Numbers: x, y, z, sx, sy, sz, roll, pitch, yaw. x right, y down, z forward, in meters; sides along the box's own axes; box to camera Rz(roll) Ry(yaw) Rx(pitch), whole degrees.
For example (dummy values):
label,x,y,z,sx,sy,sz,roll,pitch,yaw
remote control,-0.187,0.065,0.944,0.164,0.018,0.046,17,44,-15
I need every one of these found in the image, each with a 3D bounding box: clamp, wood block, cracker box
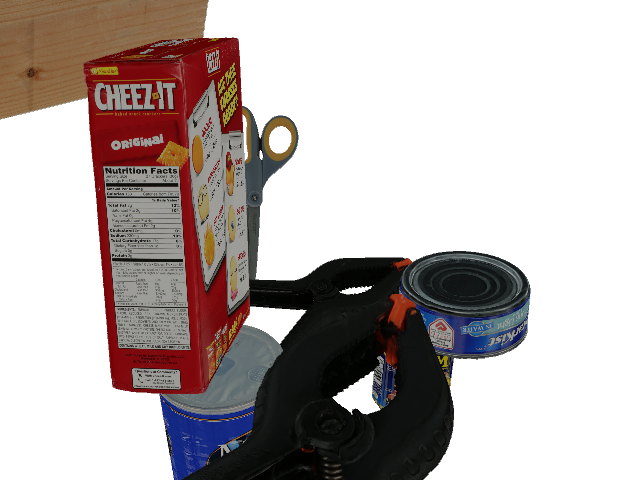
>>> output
label,x,y,z,sx,sy,sz,roll,pitch,yaw
clamp,0.002,0.066,1.033,0.209,0.036,0.165,-13,36,-15
wood block,-0.200,-0.170,0.838,0.205,0.091,0.090,-21,52,-34
clamp,0.010,0.088,0.403,0.120,0.039,0.171,27,50,20
cracker box,-0.099,-0.024,0.728,0.072,0.214,0.164,0,15,8

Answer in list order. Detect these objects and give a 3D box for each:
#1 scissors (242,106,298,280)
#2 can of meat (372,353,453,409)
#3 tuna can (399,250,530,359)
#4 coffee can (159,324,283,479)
label,x,y,z,sx,sy,sz,roll,pitch,yaw
scissors,-0.058,-0.058,1.208,0.096,0.202,0.016,-12,-7,-15
can of meat,0.115,0.159,1.316,0.102,0.084,0.057,-7,27,-22
tuna can,0.094,0.040,0.699,0.086,0.034,0.086,0,28,0
coffee can,-0.075,0.154,0.871,0.103,0.140,0.103,-2,34,1
